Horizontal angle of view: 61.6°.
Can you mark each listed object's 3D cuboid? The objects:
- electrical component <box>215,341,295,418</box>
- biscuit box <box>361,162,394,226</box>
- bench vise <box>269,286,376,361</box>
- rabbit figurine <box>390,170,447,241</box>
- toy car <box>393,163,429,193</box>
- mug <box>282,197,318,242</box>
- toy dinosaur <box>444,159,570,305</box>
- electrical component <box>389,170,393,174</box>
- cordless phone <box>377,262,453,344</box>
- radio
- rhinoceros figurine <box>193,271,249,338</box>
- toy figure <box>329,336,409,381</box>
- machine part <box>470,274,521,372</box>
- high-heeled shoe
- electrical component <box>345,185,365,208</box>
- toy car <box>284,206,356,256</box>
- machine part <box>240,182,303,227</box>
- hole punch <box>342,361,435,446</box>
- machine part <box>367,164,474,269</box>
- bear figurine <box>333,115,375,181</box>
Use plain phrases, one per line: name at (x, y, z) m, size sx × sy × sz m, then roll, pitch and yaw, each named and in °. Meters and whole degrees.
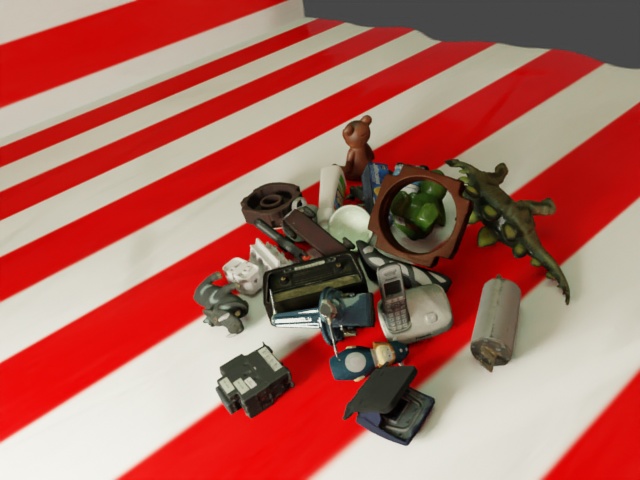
electrical component at (-0.133, 0.274, 1.042) m, size 0.134 × 0.058 × 0.115 m, roll -28°, pitch 37°, yaw -20°
biscuit box at (0.154, -0.120, 1.427) m, size 0.059 × 0.062 × 0.203 m, roll 8°, pitch 49°, yaw -13°
bench vise at (0.002, 0.153, 1.069) m, size 0.241 × 0.128 × 0.223 m, roll -7°, pitch -1°, yaw 22°
rabbit figurine at (0.270, -0.087, 1.324) m, size 0.121 × 0.158 × 0.170 m, roll 20°, pitch 66°, yaw 33°
toy car at (0.239, -0.131, 1.416) m, size 0.109 × 0.161 × 0.103 m, roll 10°, pitch 71°, yaw 16°
mug at (-0.047, -0.063, 1.437) m, size 0.081 × 0.109 × 0.107 m, roll -3°, pitch 23°, yaw 28°
toy dinosaur at (0.429, -0.046, 1.228) m, size 0.198 × 0.105 × 0.472 m, roll -18°, pitch 51°, yaw -28°
electrical component at (0.181, -0.166, 1.548) m, size 0.075 × 0.047 × 0.119 m, roll -16°, pitch 34°, yaw -4°
cordless phone at (0.181, 0.108, 1.062) m, size 0.147 × 0.184 × 0.089 m, roll -15°, pitch 31°, yaw -3°
radio at (-0.012, 0.106, 1.216) m, size 0.230 × 0.073 × 0.131 m, roll -13°, pitch 36°, yaw -1°
rhinoceros figurine at (-0.226, 0.147, 1.228) m, size 0.112 × 0.073 × 0.191 m, roll -30°, pitch 39°, yaw -25°
toy figure at (0.097, 0.229, 1.032) m, size 0.155 × 0.064 × 0.058 m, roll -16°, pitch 11°, yaw 2°
machine part at (0.342, 0.156, 1.039) m, size 0.079 × 0.079 × 0.243 m, roll 5°, pitch 39°, yaw 23°
high-heeled shoe at (0.183, 0.054, 1.220) m, size 0.145 × 0.086 × 0.249 m, roll -21°, pitch 44°, yaw -8°
electrical component at (0.120, -0.122, 1.514) m, size 0.078 × 0.045 × 0.102 m, roll -8°, pitch 28°, yaw -44°
toy car at (-0.003, -0.004, 1.331) m, size 0.202 × 0.053 × 0.089 m, roll 38°, pitch 87°, yaw 24°
machine part at (-0.133, -0.099, 1.510) m, size 0.179 × 0.055 × 0.179 m, roll -9°, pitch 35°, yaw 6°
hole punch at (0.125, 0.285, 0.939) m, size 0.116 × 0.092 × 0.142 m, roll -15°, pitch 25°, yaw 52°
machine part at (0.223, -0.053, 1.188) m, size 0.202 × 0.200 × 0.087 m, roll 21°, pitch 7°, yaw 20°
bear figurine at (0.095, -0.275, 1.595) m, size 0.120 × 0.195 × 0.132 m, roll -38°, pitch 42°, yaw -26°
